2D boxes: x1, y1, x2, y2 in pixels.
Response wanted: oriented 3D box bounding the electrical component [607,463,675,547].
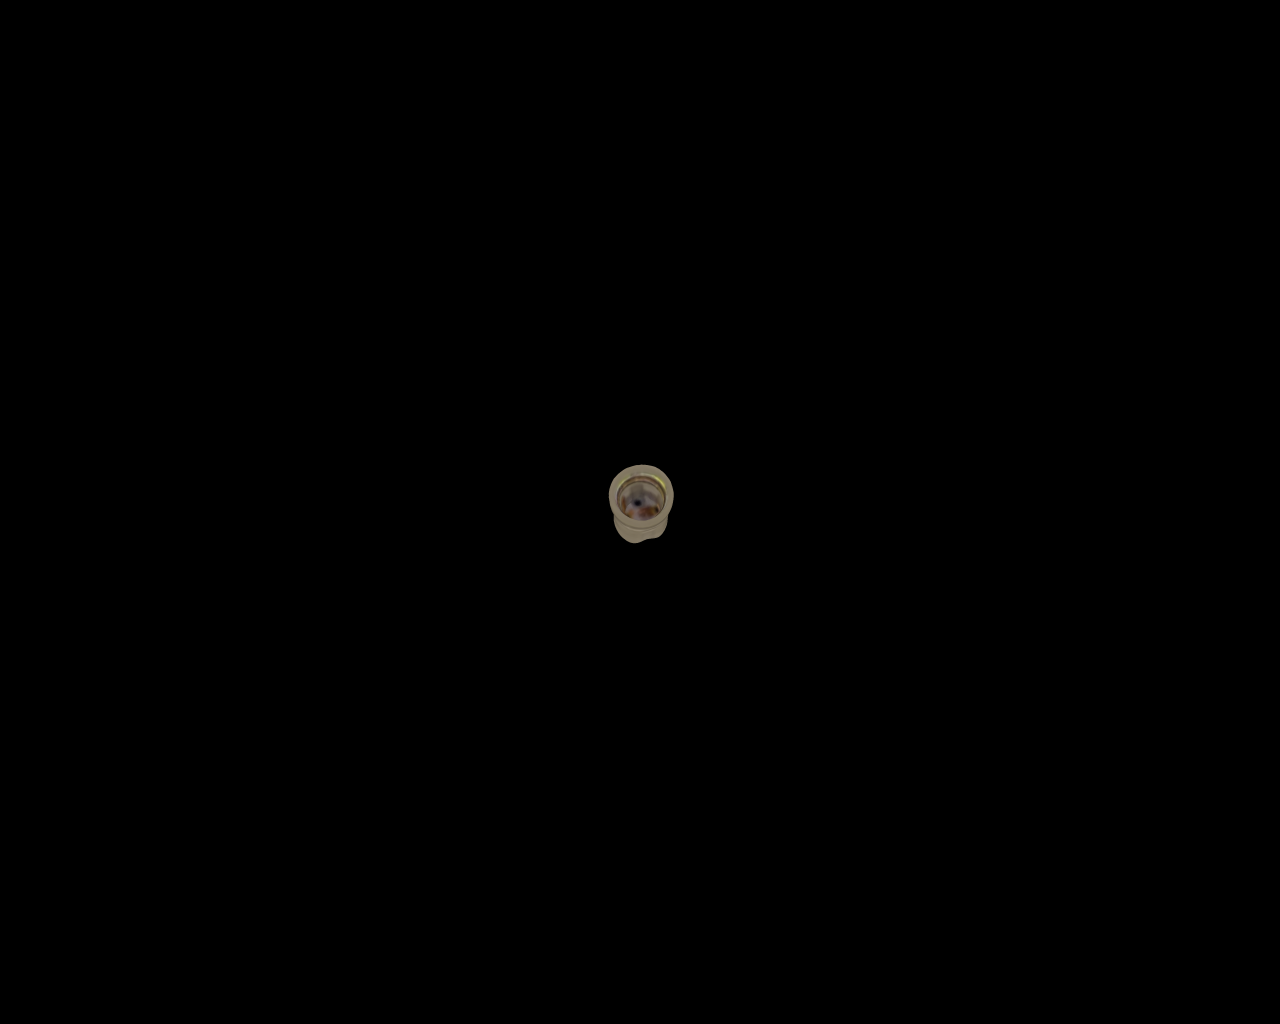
[{"bbox_3d":[0.001,-0.003,0.650,0.040,0.040,0.046,0,-23,0],"label":"electrical component"}]
